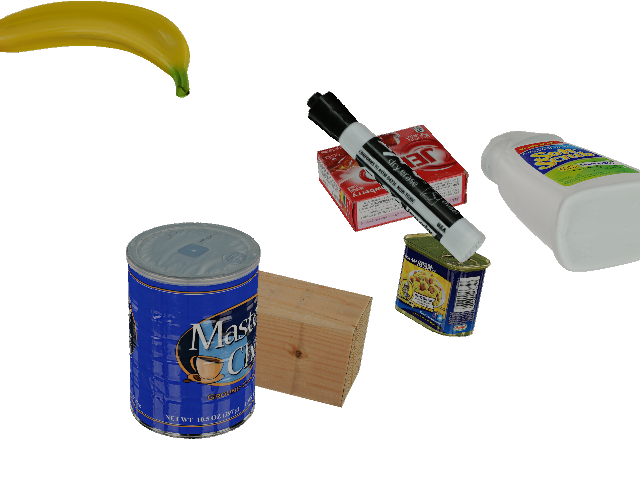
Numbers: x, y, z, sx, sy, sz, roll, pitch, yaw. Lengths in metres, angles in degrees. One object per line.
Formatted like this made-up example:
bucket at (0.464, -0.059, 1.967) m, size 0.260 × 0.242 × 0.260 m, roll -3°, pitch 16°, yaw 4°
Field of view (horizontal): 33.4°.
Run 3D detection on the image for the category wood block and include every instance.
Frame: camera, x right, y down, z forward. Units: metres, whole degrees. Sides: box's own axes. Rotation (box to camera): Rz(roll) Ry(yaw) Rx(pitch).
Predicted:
wood block at (-0.062, 0.090, 1.095) m, size 0.206 × 0.091 × 0.090 m, roll 13°, pitch 23°, yaw 10°

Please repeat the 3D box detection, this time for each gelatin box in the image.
gelatin box at (0.051, -0.047, 0.766) m, size 0.089 × 0.030 × 0.073 m, roll -15°, pitch 38°, yaw -13°

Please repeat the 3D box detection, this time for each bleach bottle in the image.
bleach bottle at (0.194, -0.048, 0.910) m, size 0.102 × 0.068 × 0.251 m, roll -10°, pitch 20°, yaw -11°

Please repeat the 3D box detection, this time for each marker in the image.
marker at (0.037, -0.036, 0.561) m, size 0.121 × 0.020 × 0.020 m, roll 45°, pitch 15°, yaw 16°

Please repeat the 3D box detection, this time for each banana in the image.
banana at (-0.184, -0.168, 0.874) m, size 0.198 × 0.069 × 0.037 m, roll 14°, pitch -39°, yaw 18°

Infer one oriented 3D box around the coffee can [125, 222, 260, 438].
coffee can at (-0.101, 0.069, 0.845) m, size 0.103 × 0.140 × 0.103 m, roll 3°, pitch 24°, yaw -1°

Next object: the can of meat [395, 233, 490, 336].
can of meat at (0.130, 0.048, 1.160) m, size 0.057 × 0.084 × 0.102 m, roll -5°, pitch 22°, yaw -35°
